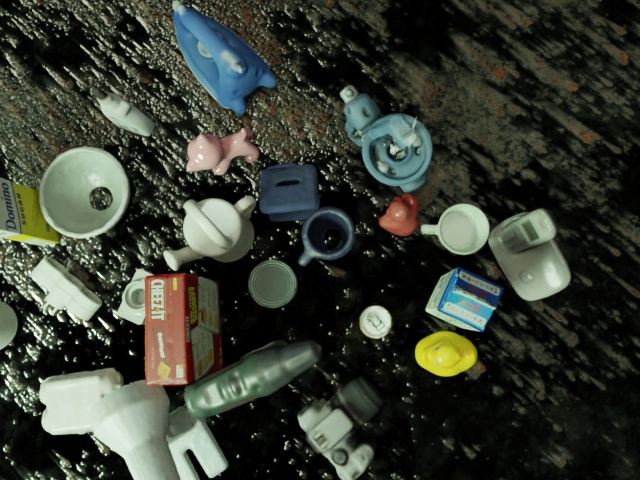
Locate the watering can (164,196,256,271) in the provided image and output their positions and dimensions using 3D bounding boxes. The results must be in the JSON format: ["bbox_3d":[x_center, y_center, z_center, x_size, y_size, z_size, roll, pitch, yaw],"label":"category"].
[{"bbox_3d":[-0.182,-0.013,0.969,0.101,0.194,0.173,28,86,7],"label":"watering can"}]

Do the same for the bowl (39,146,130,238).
[{"bbox_3d":[-0.419,-0.082,1.054,0.167,0.075,0.167,0,83,4],"label":"bowl"}]

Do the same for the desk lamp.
[{"bbox_3d":[-0.256,0.325,0.923,0.118,0.213,0.203,-34,82,0],"label":"desk lamp"}]

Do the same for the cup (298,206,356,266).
[{"bbox_3d":[0.009,0.004,1.003,0.091,0.095,0.118,41,88,8],"label":"cup"}]

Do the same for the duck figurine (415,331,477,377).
[{"bbox_3d":[0.217,0.195,0.970,0.104,0.086,0.077,1,83,4],"label":"duck figurine"}]

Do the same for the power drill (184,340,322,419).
[{"bbox_3d":[-0.096,0.213,0.928,0.229,0.208,0.075,-25,82,1],"label":"power drill"}]

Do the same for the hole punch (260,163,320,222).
[{"bbox_3d":[-0.056,-0.089,1.021,0.108,0.091,0.101,-6,83,3],"label":"hole punch"}]

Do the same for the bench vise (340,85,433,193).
[{"bbox_3d":[0.099,-0.174,0.955,0.207,0.220,0.121,33,87,7],"label":"bench vise"}]

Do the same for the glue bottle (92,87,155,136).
[{"bbox_3d":[-0.359,-0.234,1.019,0.078,0.173,0.037,21,85,7],"label":"glue bottle"}]

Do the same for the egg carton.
[{"bbox_3d":[-0.418,0.287,1.012,0.150,0.069,0.107,-10,82,3],"label":"egg carton"}]

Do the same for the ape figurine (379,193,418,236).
[{"bbox_3d":[0.140,-0.046,1.001,0.078,0.092,0.076,-24,82,1],"label":"ape figurine"}]

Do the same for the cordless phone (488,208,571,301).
[{"bbox_3d":[0.355,0.021,0.931,0.094,0.185,0.147,-30,82,0],"label":"cordless phone"}]

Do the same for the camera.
[{"bbox_3d":[0.051,0.308,0.961,0.137,0.101,0.143,-42,82,-2],"label":"camera"}]

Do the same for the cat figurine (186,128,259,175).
[{"bbox_3d":[-0.181,-0.165,1.026,0.128,0.118,0.067,-25,82,1],"label":"cat figurine"}]

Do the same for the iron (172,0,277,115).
[{"bbox_3d":[-0.202,-0.358,1.038,0.118,0.141,0.258,-43,82,-2],"label":"iron"}]
